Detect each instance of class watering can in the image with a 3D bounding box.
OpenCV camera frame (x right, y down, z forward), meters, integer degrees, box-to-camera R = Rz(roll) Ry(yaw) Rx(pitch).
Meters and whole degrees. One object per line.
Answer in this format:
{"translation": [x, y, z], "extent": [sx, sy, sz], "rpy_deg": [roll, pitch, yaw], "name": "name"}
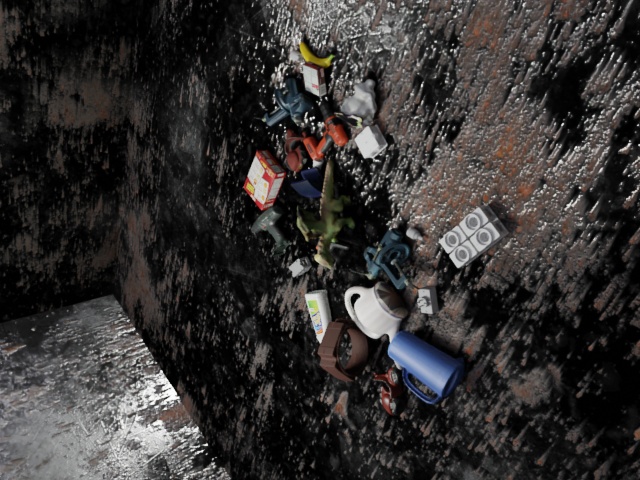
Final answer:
{"translation": [0.236, 0.295, 1.873], "extent": [0.350, 0.105, 0.220], "rpy_deg": [49, 130, 9], "name": "watering can"}

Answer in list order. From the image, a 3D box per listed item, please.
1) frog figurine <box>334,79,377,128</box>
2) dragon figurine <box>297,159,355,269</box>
{"translation": [0.145, -0.481, 1.805], "extent": [0.138, 0.121, 0.160], "rpy_deg": [18, 77, 53], "name": "frog figurine"}
{"translation": [0.006, -0.096, 1.906], "extent": [0.121, 0.244, 0.411], "rpy_deg": [-14, 88, 38], "name": "dragon figurine"}
